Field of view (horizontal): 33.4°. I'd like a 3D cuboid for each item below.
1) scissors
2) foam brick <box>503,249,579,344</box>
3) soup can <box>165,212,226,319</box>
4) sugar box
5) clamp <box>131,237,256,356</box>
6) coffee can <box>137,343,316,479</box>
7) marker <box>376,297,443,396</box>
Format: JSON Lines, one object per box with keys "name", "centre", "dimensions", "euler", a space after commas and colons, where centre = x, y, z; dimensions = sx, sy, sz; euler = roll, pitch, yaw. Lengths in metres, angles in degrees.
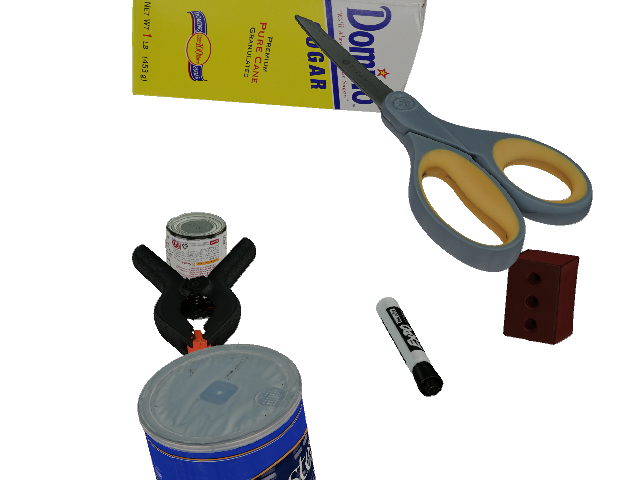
{"name": "scissors", "centre": [0.061, -0.061, 0.531], "dimensions": [0.096, 0.016, 0.202], "euler": [-8, 46, -17]}
{"name": "foam brick", "centre": [0.206, 0.052, 0.998], "dimensions": [0.053, 0.078, 0.051], "euler": [9, 15, 30]}
{"name": "soup can", "centre": [-0.138, 0.027, 1.194], "dimensions": [0.068, 0.102, 0.068], "euler": [2, 25, -1]}
{"name": "sugar box", "centre": [-0.028, -0.130, 0.670], "dimensions": [0.176, 0.048, 0.093], "euler": [5, -40, -6]}
{"name": "clamp", "centre": [-0.125, 0.050, 0.997], "dimensions": [0.120, 0.039, 0.171], "euler": [-4, 32, 4]}
{"name": "coffee can", "centre": [-0.054, 0.153, 0.691], "dimensions": [0.103, 0.140, 0.103], "euler": [-6, 28, 3]}
{"name": "marker", "centre": [0.069, 0.083, 0.837], "dimensions": [0.020, 0.020, 0.121], "euler": [0, 28, -15]}
